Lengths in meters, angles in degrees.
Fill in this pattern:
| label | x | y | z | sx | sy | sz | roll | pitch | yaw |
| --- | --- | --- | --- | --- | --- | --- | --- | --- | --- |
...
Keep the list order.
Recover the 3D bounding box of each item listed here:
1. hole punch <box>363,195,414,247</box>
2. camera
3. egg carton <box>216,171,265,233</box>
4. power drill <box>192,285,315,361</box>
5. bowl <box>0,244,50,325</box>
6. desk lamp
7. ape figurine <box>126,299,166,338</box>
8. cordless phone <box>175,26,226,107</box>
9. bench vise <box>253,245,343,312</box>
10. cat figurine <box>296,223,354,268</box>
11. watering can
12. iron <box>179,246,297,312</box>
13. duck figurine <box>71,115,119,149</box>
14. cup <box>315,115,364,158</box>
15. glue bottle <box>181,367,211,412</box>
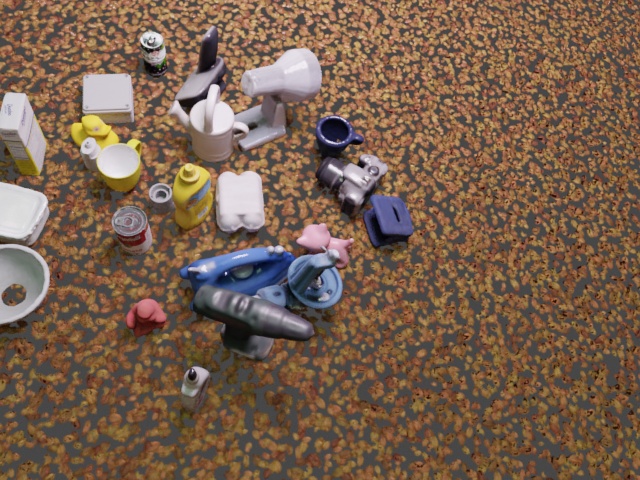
| label | x | y | z | sx | sy | sz | roll | pitch | yaw |
| --- | --- | --- | --- | --- | --- | --- | --- | --- | --- |
| hole punch | 0.161 | -0.051 | 1.313 | 0.101 | 0.091 | 0.108 | -11 | 67 | -14 |
| camera | 0.070 | -0.152 | 1.341 | 0.136 | 0.101 | 0.143 | 34 | 64 | 8 |
| egg carton | -0.181 | -0.086 | 1.286 | 0.107 | 0.069 | 0.150 | -3 | 65 | -11 |
| power drill | -0.128 | 0.163 | 1.097 | 0.229 | 0.208 | 0.076 | 20 | 63 | 1 |
| bowl | -0.611 | 0.096 | 1.125 | 0.167 | 0.074 | 0.167 | 4 | 64 | -7 |
| desk lamp | -0.109 | -0.332 | 1.335 | 0.203 | 0.213 | 0.118 | -28 | 72 | -20 |
| ape figurine | -0.344 | 0.148 | 1.134 | 0.078 | 0.092 | 0.076 | 13 | 63 | -3 |
| cordless phone | -0.284 | -0.408 | 1.358 | 0.094 | 0.185 | 0.148 | 22 | 63 | 2 |
| bench vise | -0.035 | 0.097 | 1.138 | 0.208 | 0.219 | 0.121 | -35 | 74 | -22 |
| cat figurine | 0.011 | 0.004 | 1.247 | 0.128 | 0.117 | 0.067 | 8 | 64 | -5 |
| watering can | -0.251 | -0.268 | 1.292 | 0.173 | 0.194 | 0.101 | -8 | 66 | -13 |
| iron | -0.155 | 0.055 | 1.182 | 0.259 | 0.141 | 0.118 | -18 | 68 | -17 |
| duck figurine | -0.517 | -0.250 | 1.300 | 0.104 | 0.086 | 0.077 | 16 | 63 | -1 |
| cup | 0.042 | -0.236 | 1.380 | 0.118 | 0.095 | 0.092 | 13 | 63 | -3 |
| glue bottle | -0.231 | 0.263 | 1.052 | 0.037 | 0.173 | 0.078 | 18 | 63 | 0 |
